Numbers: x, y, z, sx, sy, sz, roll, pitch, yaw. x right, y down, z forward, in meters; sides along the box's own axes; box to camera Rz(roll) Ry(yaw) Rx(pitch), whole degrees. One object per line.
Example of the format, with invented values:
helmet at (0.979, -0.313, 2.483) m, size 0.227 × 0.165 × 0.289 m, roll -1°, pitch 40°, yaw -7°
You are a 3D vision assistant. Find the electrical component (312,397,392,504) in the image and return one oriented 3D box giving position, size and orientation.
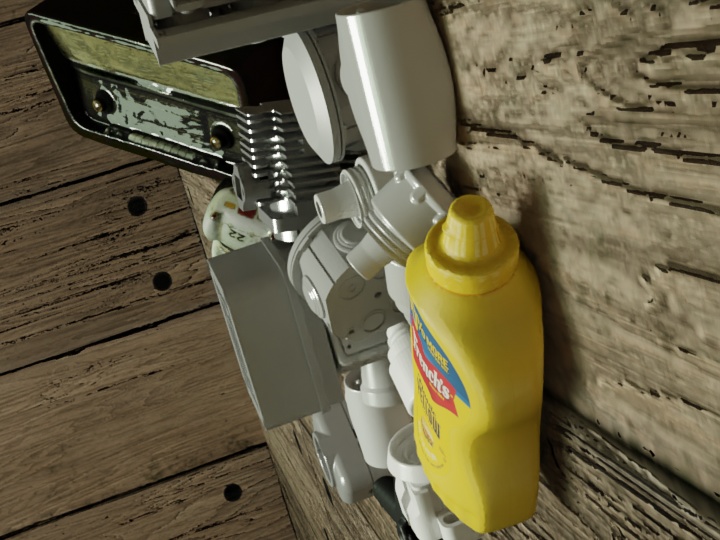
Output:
electrical component at (-0.010, 0.176, 1.053) m, size 0.053 × 0.059 × 0.095 m, roll 89°, pitch 160°, yaw -57°

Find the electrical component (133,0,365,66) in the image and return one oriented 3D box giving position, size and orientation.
electrical component at (-0.058, -0.159, 0.573) m, size 0.078 × 0.121 × 0.063 m, roll -124°, pitch 21°, yaw -54°

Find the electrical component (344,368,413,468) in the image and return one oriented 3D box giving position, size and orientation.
electrical component at (0.011, 0.110, 0.887) m, size 0.079 × 0.043 × 0.077 m, roll -129°, pitch 22°, yaw -61°

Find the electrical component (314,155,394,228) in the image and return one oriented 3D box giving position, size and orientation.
electrical component at (0.006, -0.043, 0.606) m, size 0.048 × 0.062 × 0.048 m, roll 161°, pitch 90°, yaw -79°

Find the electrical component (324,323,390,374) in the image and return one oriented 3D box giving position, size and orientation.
electrical component at (-0.004, 0.018, 0.757) m, size 0.061 × 0.062 × 0.096 m, roll 117°, pitch 133°, yaw -75°

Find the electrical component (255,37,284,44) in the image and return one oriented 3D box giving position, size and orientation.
electrical component at (-0.079, -0.205, 0.783) m, size 0.080 × 0.051 × 0.080 m, roll 161°, pitch 90°, yaw -79°

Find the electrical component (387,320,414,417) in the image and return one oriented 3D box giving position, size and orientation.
electrical component at (0.037, 0.057, 0.677) m, size 0.040 × 0.040 × 0.078 m, roll 86°, pitch 162°, yaw -52°

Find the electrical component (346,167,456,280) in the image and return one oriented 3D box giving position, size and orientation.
electrical component at (0.021, -0.022, 0.551) m, size 0.048 × 0.062 × 0.048 m, roll 45°, pitch -170°, yaw -10°

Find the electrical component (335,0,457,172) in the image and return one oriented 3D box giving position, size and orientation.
electrical component at (0.013, -0.096, 0.534) m, size 0.079 × 0.043 × 0.077 m, roll -134°, pitch 27°, yaw -66°

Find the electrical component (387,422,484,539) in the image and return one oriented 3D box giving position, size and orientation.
electrical component at (0.050, 0.133, 0.699) m, size 0.078 × 0.058 × 0.057 m, roll -130°, pitch 21°, yaw -62°

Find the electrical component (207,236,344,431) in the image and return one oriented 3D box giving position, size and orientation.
electrical component at (-0.058, 0.042, 0.737) m, size 0.078 × 0.057 × 0.113 m, roll -131°, pitch 25°, yaw -63°

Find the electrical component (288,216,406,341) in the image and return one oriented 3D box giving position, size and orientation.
electrical component at (0.000, 0.000, 0.666) m, size 0.051 × 0.080 × 0.080 m, roll 54°, pitch 160°, yaw 41°

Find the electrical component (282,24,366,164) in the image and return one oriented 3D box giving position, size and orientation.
electrical component at (-0.010, -0.105, 0.613) m, size 0.080 × 0.051 × 0.080 m, roll 161°, pitch 90°, yaw -79°

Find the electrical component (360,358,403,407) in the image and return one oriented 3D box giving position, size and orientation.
electrical component at (0.018, 0.074, 0.805) m, size 0.040 × 0.040 × 0.046 m, roll -143°, pitch 42°, yaw -71°

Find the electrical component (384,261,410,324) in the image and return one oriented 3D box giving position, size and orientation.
electrical component at (0.035, 0.008, 0.605) m, size 0.040 × 0.040 × 0.078 m, roll -120°, pitch 15°, yaw -45°
